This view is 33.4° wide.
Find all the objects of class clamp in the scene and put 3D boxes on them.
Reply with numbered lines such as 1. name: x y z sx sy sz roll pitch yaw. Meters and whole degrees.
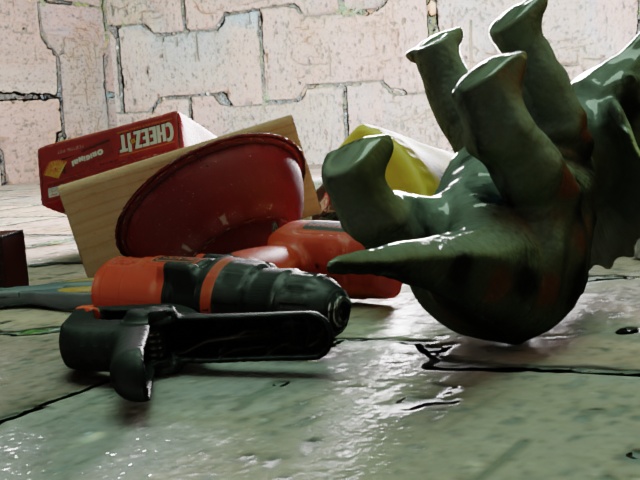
1. clamp: -0.091 0.054 0.552 0.172 0.039 0.120 -4 -1 43

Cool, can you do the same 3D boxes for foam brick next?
1. foam brick: -0.295 0.020 0.909 0.078 0.053 0.051 -3 7 8

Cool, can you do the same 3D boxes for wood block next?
1. wood block: -0.115 -0.036 0.933 0.206 0.090 0.091 -19 6 -10

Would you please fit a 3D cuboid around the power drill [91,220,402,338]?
1. power drill: -0.023 0.026 0.685 0.185 0.057 0.187 5 9 35

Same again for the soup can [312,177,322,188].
1. soup can: -0.018 -0.035 1.178 0.102 0.068 0.068 -4 6 -12

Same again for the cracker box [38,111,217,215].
1. cracker box: -0.178 -0.065 1.158 0.164 0.072 0.213 -13 -14 15

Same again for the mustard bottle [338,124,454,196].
1. mustard bottle: 0.094 -0.023 0.745 0.191 0.058 0.096 9 38 -52

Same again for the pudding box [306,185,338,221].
1. pudding box: 0.037 -0.032 1.097 0.090 0.039 0.114 3 -10 -13

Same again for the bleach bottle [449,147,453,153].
1. bleach bottle: 0.146 -0.039 0.922 0.103 0.068 0.250 -32 12 24

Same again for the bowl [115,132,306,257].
1. bowl: -0.072 -0.008 0.818 0.162 0.055 0.162 -23 -27 -13

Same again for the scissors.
1. scissors: -0.230 0.045 0.812 0.201 0.016 0.096 -6 7 -18
